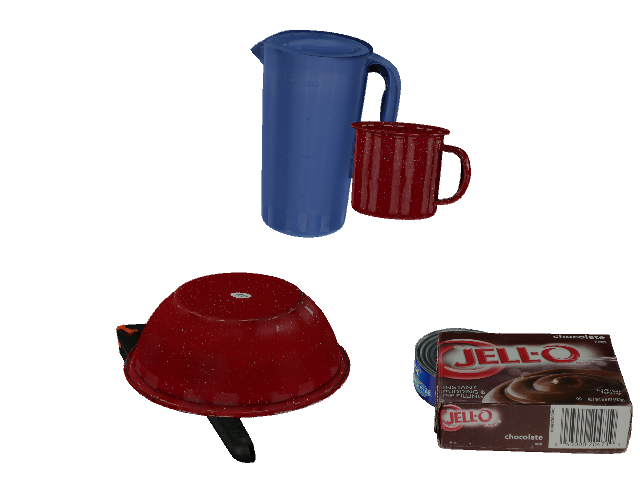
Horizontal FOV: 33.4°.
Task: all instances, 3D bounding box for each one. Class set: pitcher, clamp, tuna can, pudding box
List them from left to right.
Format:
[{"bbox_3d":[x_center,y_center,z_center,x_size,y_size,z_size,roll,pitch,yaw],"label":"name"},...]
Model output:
[{"bbox_3d":[-0.094,0.114,0.981,0.210,0.036,0.164,20,37,31],"label":"clamp"},{"bbox_3d":[-0.002,-0.130,1.317,0.144,0.243,0.149,-9,27,-29],"label":"pitcher"},{"bbox_3d":[0.121,0.109,0.894,0.086,0.034,0.086,2,26,-1],"label":"tuna can"},{"bbox_3d":[0.127,0.091,0.657,0.113,0.039,0.090,2,23,5],"label":"pudding box"}]

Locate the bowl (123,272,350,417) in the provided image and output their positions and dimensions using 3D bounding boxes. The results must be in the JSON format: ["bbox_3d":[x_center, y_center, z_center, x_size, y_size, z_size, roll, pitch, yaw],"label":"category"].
[{"bbox_3d":[-0.058,0.064,0.754,0.162,0.055,0.162,2,19,-1],"label":"bowl"}]

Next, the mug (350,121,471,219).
[{"bbox_3d":[0.083,-0.064,0.995,0.117,0.081,0.093,8,13,19],"label":"mug"}]
